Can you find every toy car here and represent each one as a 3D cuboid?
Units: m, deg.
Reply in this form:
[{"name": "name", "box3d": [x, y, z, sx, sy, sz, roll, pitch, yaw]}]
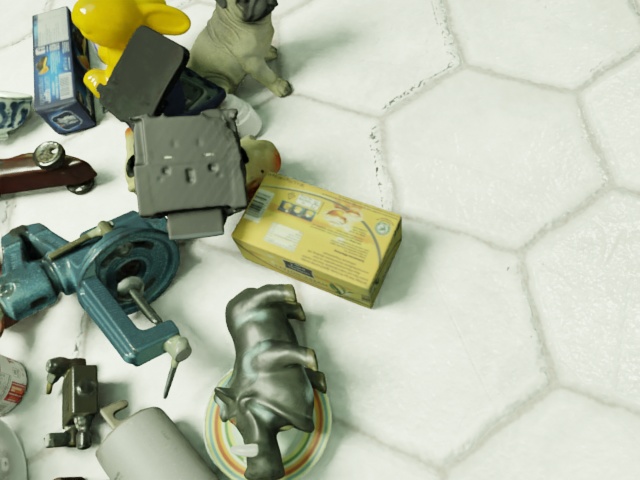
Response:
[{"name": "toy car", "box3d": [-0.394, -0.088, 0.699, 0.202, 0.089, 0.053, -8, 67, 5]}]

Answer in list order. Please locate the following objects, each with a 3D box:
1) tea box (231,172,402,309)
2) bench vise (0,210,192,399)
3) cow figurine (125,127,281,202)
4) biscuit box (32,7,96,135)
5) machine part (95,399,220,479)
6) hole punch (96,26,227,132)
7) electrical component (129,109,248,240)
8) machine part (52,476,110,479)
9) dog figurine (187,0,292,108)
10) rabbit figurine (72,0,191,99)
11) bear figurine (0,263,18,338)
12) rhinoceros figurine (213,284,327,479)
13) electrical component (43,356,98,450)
[{"name": "tea box", "box3d": [-0.001, -0.002, 0.613, 0.170, 0.068, 0.098, 22, 69, 16]}, {"name": "bench vise", "box3d": [-0.230, 0.055, 0.567, 0.223, 0.128, 0.241, -22, 49, -41]}, {"name": "cow figurine", "box3d": [-0.146, -0.090, 0.670, 0.195, 0.085, 0.127, -8, 57, 1]}, {"name": "biscuit box", "box3d": [-0.379, -0.251, 0.794, 0.059, 0.062, 0.203, -16, 63, -1]}, {"name": "machine part", "box3d": [-0.132, 0.243, 0.504, 0.079, 0.079, 0.243, -43, 67, -13]}, {"name": "hole punch", "box3d": [-0.192, -0.178, 0.656, 0.142, 0.092, 0.115, 37, 94, 29]}, {"name": "electrical component", "box3d": [-0.136, -0.068, 0.571, 0.115, 0.058, 0.134, -7, 93, -9]}, {"name": "machine part", "box3d": [-0.239, 0.313, 0.496, 0.179, 0.056, 0.179, -4, 63, 7]}, {"name": "dog figurine", "box3d": [-0.130, -0.265, 0.696, 0.172, 0.190, 0.121, -29, 63, -5]}, {"name": "rabbit figurine", "box3d": [-0.251, -0.260, 0.720, 0.162, 0.173, 0.122, -42, 62, -8]}, {"name": "bear figurine", "box3d": [-0.425, 0.031, 0.625, 0.196, 0.131, 0.120, 18, 40, 23]}, {"name": "rhinoceros figurine", "box3d": [-0.053, 0.132, 0.527, 0.112, 0.073, 0.190, -11, 61, 0]}, {"name": "electrical component", "box3d": [-0.264, 0.171, 0.566, 0.045, 0.078, 0.102, 5, 63, -31]}]
